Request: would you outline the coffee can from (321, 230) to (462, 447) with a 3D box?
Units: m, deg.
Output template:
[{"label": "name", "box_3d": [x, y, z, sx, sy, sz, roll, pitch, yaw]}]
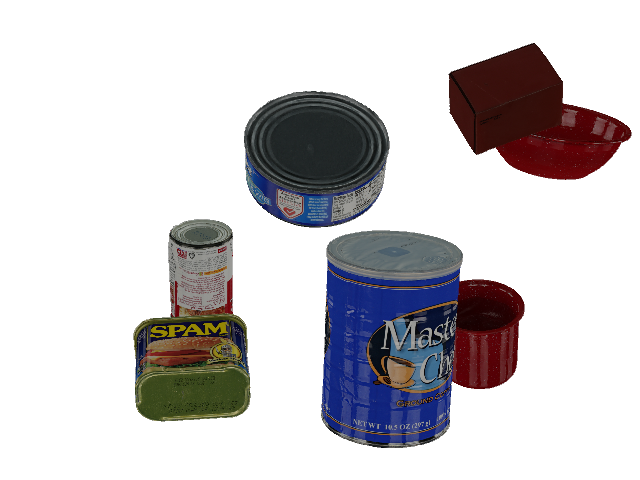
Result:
[{"label": "coffee can", "box_3d": [0.053, 0.073, 0.823, 0.103, 0.140, 0.103, 2, 17, -1]}]

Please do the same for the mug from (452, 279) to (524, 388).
[{"label": "mug", "box_3d": [0.170, 0.094, 1.119, 0.093, 0.081, 0.117, 14, 38, 27]}]

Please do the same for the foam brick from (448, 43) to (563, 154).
[{"label": "foam brick", "box_3d": [0.150, -0.115, 0.863, 0.078, 0.051, 0.053, -19, -36, -6]}]

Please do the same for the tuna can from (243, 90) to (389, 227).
[{"label": "tuna can", "box_3d": [-0.003, -0.049, 0.638, 0.086, 0.086, 0.034, 0, -41, -3]}]

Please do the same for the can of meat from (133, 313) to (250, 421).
[{"label": "can of meat", "box_3d": [-0.111, 0.111, 0.927, 0.102, 0.057, 0.084, -3, 27, -6]}]

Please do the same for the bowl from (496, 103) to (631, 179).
[{"label": "bowl", "box_3d": [0.251, -0.107, 1.160, 0.162, 0.055, 0.162, 6, 23, -3]}]

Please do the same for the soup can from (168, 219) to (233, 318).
[{"label": "soup can", "box_3d": [-0.127, 0.036, 1.136, 0.068, 0.102, 0.068, 2, 25, -1]}]
